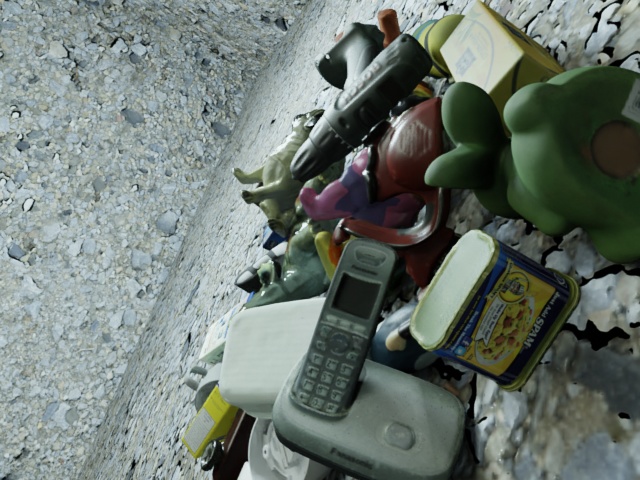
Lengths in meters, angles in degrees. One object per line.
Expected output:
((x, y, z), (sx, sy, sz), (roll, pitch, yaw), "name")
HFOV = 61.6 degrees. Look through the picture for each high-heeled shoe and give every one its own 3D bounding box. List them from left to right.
((-0.080, 0.039, 0.979), (0.145, 0.086, 0.249), (-62, -158, -12), "high-heeled shoe")

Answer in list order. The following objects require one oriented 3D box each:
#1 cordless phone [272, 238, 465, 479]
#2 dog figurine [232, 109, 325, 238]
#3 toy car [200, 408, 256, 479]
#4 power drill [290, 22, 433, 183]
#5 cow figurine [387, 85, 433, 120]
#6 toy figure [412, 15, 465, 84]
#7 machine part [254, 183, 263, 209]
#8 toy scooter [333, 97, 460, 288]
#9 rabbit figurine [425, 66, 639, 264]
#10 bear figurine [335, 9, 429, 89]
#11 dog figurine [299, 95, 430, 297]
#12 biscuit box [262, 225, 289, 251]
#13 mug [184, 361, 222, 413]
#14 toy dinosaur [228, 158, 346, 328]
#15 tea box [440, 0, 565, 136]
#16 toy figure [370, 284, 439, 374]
((0.055, 0.098, 0.442), (0.088, 0.147, 0.184), (49, 58, -70), "cordless phone")
((-0.026, -0.108, 0.903), (0.190, 0.172, 0.121), (-35, -129, 7), "dog figurine")
((-0.080, 0.226, 0.705), (0.202, 0.089, 0.053), (-66, -163, -11), "toy car")
((0.038, -0.204, 0.740), (0.232, 0.086, 0.207), (-39, -153, 25), "power drill")
((0.126, -0.143, 0.714), (0.098, 0.068, 0.167), (-57, -162, 32), "cow figurine")
((0.165, -0.259, 0.728), (0.082, 0.089, 0.180), (-62, -159, 17), "toy figure")
((-0.059, -0.126, 1.079), (0.179, 0.056, 0.179), (-49, 173, -8), "machine part")
((0.076, -0.041, 0.517), (0.075, 0.135, 0.183), (-30, 121, -69), "toy scooter")
((0.161, -0.050, 0.408), (0.170, 0.159, 0.121), (140, -35, -80), "rabbit figurine")
((0.099, -0.283, 0.876), (0.120, 0.131, 0.196), (-22, -154, 16), "bear figurine")
((0.095, -0.050, 0.602), (0.219, 0.108, 0.191), (-27, -104, 27), "dog figurine")
((-0.035, -0.057, 1.012), (0.202, 0.063, 0.059), (-52, -158, 28), "biscuit box")
((-0.174, 0.247, 0.908), (0.107, 0.109, 0.080), (-103, -143, -81), "mug")
((-0.005, -0.009, 0.804), (0.192, 0.131, 0.405), (-40, -157, 46), "toy dinosaur")
((0.188, -0.162, 0.529), (0.068, 0.098, 0.170), (-51, -156, 32), "tea box")
((0.105, 0.069, 0.487), (0.154, 0.058, 0.064), (-51, -179, 37), "toy figure")
